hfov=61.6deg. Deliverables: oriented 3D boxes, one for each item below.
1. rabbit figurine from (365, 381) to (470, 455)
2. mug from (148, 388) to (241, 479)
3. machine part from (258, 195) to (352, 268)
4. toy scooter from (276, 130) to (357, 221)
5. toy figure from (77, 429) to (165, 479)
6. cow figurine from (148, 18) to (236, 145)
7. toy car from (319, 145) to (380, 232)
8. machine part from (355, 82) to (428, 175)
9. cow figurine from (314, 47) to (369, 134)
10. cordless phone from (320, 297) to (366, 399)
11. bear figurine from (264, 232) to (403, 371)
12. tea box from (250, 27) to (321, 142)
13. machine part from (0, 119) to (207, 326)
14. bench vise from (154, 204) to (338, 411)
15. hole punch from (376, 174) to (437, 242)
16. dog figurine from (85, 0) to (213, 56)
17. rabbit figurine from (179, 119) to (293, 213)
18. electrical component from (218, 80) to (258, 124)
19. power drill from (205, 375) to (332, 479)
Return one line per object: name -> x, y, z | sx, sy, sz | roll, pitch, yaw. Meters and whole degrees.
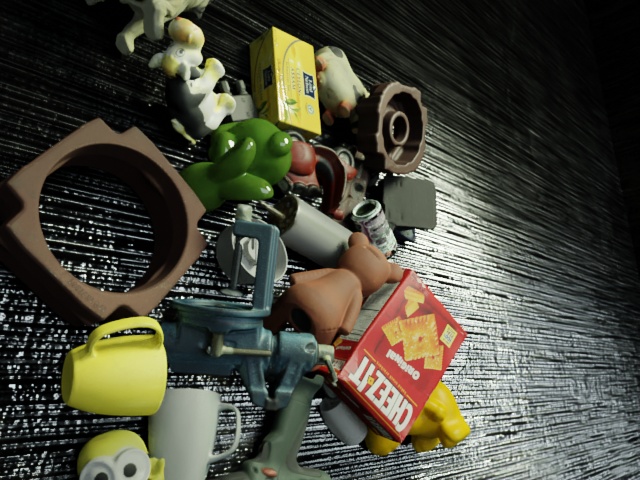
rabbit figurine -> 0.147, 0.297, 0.914 | 0.173, 0.122, 0.162 | -14, 85, -29
mug -> -0.148, 0.233, 0.623 | 0.110, 0.080, 0.107 | 2, 65, -3
machine part -> -0.002, -0.003, 0.874 | 0.243, 0.079, 0.079 | 32, 56, -36
toy scooter -> -0.010, -0.101, 0.883 | 0.184, 0.075, 0.135 | 8, 65, -35
toy figure -> -0.210, 0.292, 0.561 | 0.082, 0.089, 0.180 | -13, 95, -49
cow figurine -> -0.178, -0.205, 0.713 | 0.098, 0.068, 0.167 | -56, 159, -20
toy car -> 0.061, -0.090, 0.988 | 0.089, 0.053, 0.202 | 40, 53, -27
machine part -> 0.135, -0.205, 1.000 | 0.179, 0.056, 0.179 | -9, 103, -46
cow figurine -> 0.052, -0.275, 1.018 | 0.194, 0.085, 0.127 | 53, 52, -19
cordless phone -> 0.041, 0.154, 0.869 | 0.184, 0.089, 0.146 | -33, 102, -41
bear figurine -> 0.023, 0.081, 0.807 | 0.120, 0.131, 0.196 | 41, 43, 14
tea box -> -0.059, -0.253, 0.901 | 0.098, 0.068, 0.169 | 6, 72, -45
machine part -> -0.247, -0.017, 0.617 | 0.201, 0.087, 0.201 | 53, 46, -22
bench vise -> -0.083, 0.079, 0.657 | 0.129, 0.224, 0.240 | 65, 31, -86
hole punch -> 0.162, -0.061, 1.073 | 0.116, 0.092, 0.142 | 9, 71, -13
dog figurine -> -0.196, -0.350, 0.721 | 0.190, 0.173, 0.121 | -46, 122, -36
rabbit figurine -> -0.121, -0.085, 0.742 | 0.170, 0.159, 0.121 | -38, 116, -30
electrical component -> -0.127, -0.206, 0.848 | 0.063, 0.021, 0.094 | -21, 92, -48
power drill -> -0.069, 0.268, 0.717 | 0.232, 0.086, 0.207 | 28, 54, -34
